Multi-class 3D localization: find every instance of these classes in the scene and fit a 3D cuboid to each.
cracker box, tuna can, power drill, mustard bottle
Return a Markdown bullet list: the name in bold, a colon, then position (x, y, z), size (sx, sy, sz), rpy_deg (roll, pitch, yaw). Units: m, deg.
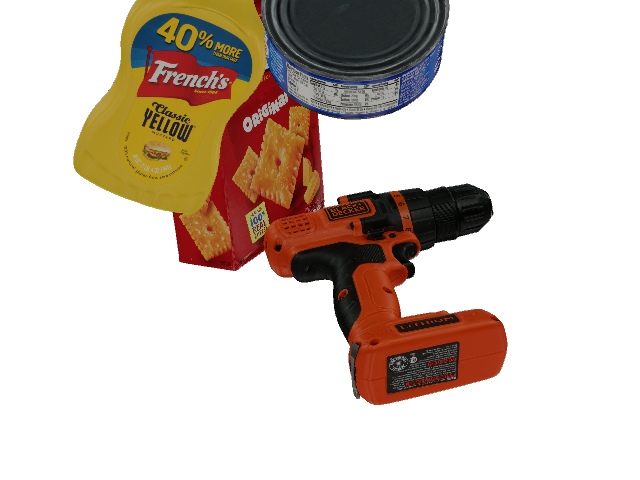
- **cracker box**: position (-0.066, -0.102, 0.946), size (0.072, 0.214, 0.163), rpy_deg (9, 25, 29)
- **tuna can**: position (0.016, -0.099, 0.496), size (0.086, 0.086, 0.034), rpy_deg (0, -30, 1)
- **power drill**: position (0.065, 0.029, 0.778), size (0.184, 0.057, 0.188), rpy_deg (-13, 36, -9)
- **mustard bottle**: position (-0.089, -0.115, 0.710), size (0.096, 0.192, 0.058), rpy_deg (20, 24, -16)
